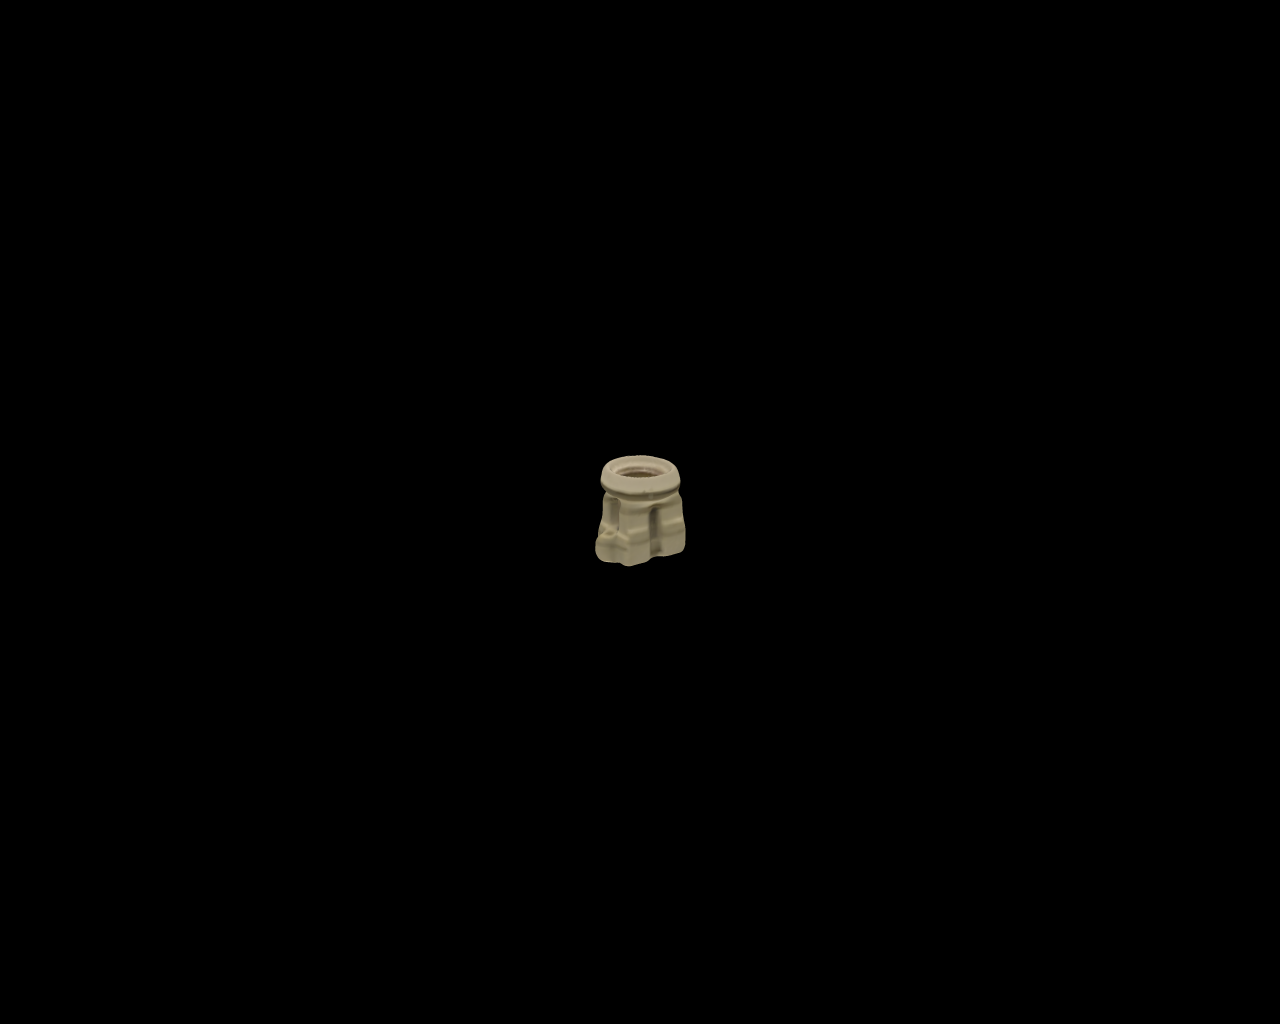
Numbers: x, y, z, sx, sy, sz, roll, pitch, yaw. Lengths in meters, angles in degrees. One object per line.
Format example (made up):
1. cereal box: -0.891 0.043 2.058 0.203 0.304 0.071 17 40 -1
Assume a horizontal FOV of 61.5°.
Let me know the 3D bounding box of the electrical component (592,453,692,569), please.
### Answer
1. electrical component: 0.001 -0.003 0.650 0.066 0.055 0.048 -14 27 -29
